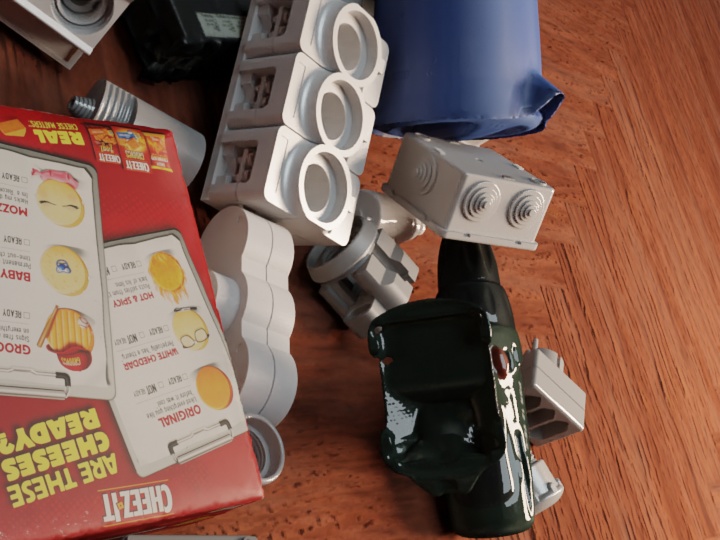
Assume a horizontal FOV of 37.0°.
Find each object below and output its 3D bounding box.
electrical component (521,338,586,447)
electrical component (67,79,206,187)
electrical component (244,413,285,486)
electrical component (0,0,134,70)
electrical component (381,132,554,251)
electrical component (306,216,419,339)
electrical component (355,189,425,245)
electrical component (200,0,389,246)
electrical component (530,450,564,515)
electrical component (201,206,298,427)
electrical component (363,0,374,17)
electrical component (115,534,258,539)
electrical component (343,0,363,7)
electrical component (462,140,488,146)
[{"bbox_3d":[0.144,0.089,0.867,0.066,0.047,0.076,42,40,-25],"label":"electrical component"},{"bbox_3d":[-0.138,-0.081,0.643,0.081,0.043,0.043,28,48,-37],"label":"electrical component"},{"bbox_3d":[-0.071,0.105,0.597,0.040,0.046,0.040,29,47,-36],"label":"electrical component"},{"bbox_3d":[-0.195,-0.186,0.621,0.121,0.078,0.063,36,14,-31],"label":"electrical component"},{"bbox_3d":[0.078,-0.058,0.768,0.100,0.048,0.100,7,22,-33],"label":"electrical component"},{"bbox_3d":[0.000,0.000,0.744,0.057,0.058,0.078,48,38,-22],"label":"electrical component"},{"bbox_3d":[0.020,-0.036,0.806,0.078,0.040,0.040,8,61,-48],"label":"electrical component"},{"bbox_3d":[-0.036,-0.100,0.707,0.089,0.062,0.150,30,67,-50],"label":"electrical component"},{"bbox_3d":[0.118,0.151,0.798,0.048,0.048,0.062,-12,68,-53],"label":"electrical component"},{"bbox_3d":[-0.082,0.023,0.635,0.074,0.052,0.138,24,50,-39],"label":"electrical component"},{"bbox_3d":[0.025,-0.264,0.917,0.099,0.099,0.064,30,53,-36],"label":"electrical component"},{"bbox_3d":[-0.090,0.166,0.522,0.096,0.061,0.061,15,56,-45],"label":"electrical component"},{"bbox_3d":[-0.043,-0.211,0.806,0.061,0.096,0.061,21,81,-42],"label":"electrical component"},{"bbox_3d":[0.074,-0.160,0.938,0.113,0.057,0.078,25,49,-39],"label":"electrical component"}]
